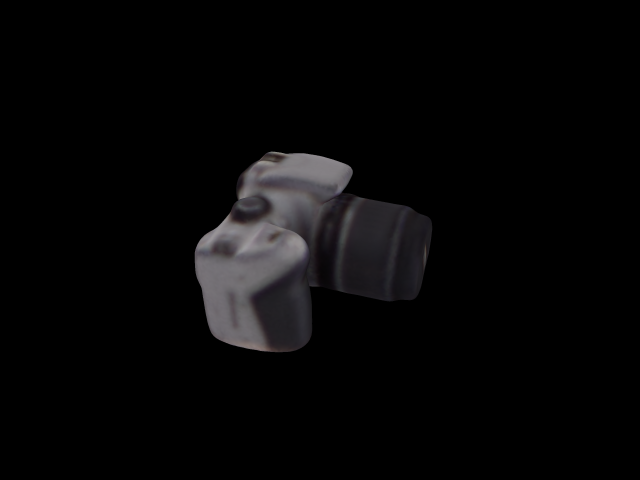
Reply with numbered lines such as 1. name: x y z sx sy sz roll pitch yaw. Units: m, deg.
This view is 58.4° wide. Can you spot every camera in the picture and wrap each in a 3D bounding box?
1. camera: 0.004 0.001 0.400 0.136 0.101 0.143 11 36 16
